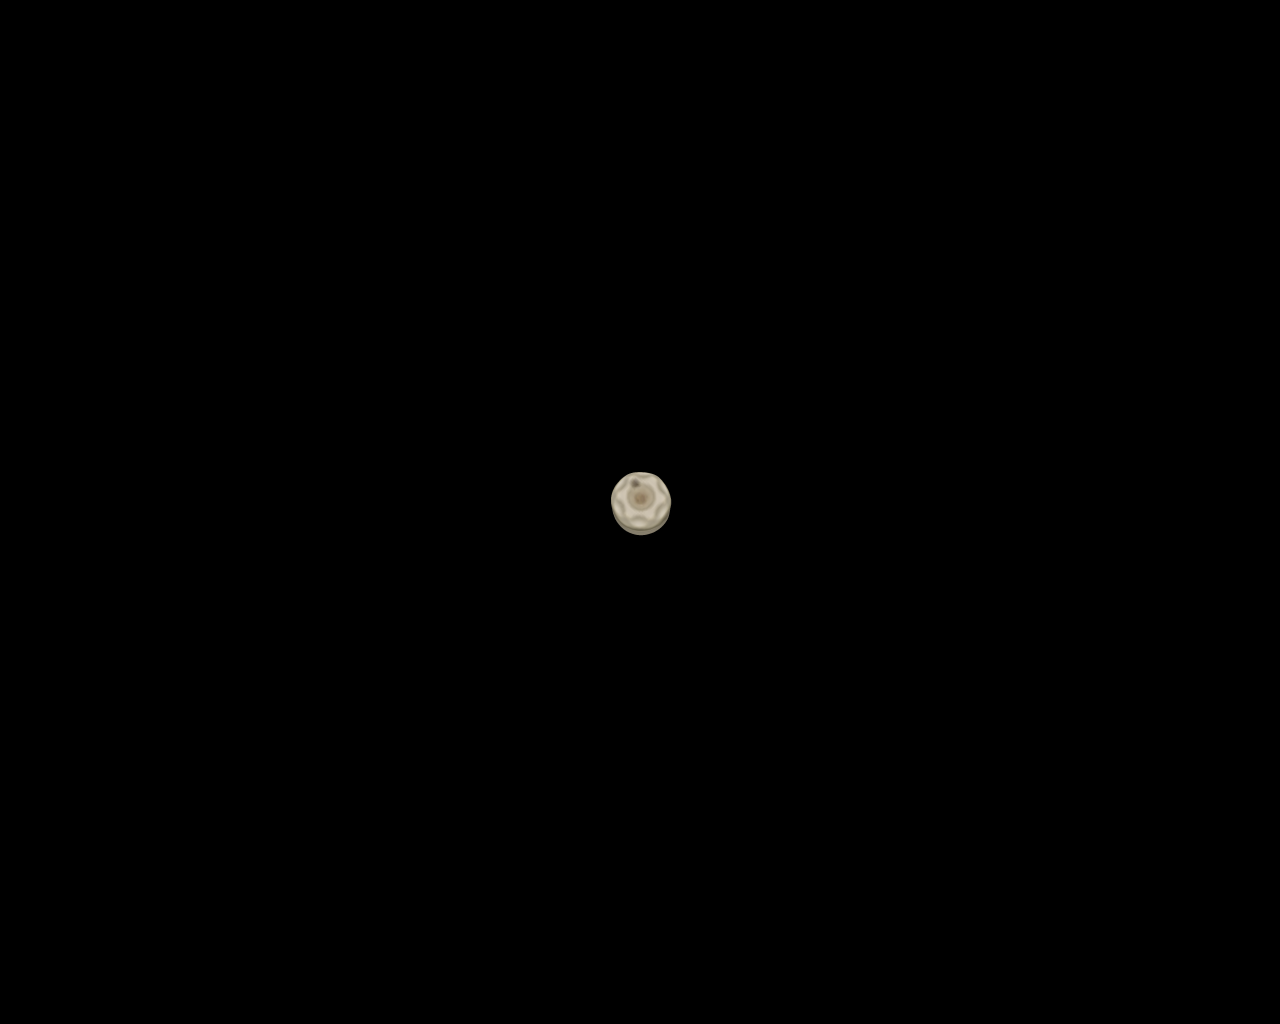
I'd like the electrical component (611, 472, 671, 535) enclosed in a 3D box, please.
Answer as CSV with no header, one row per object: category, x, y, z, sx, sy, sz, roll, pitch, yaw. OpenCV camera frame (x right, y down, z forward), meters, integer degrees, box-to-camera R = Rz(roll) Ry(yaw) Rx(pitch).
electrical component,0.001,-0.003,0.650,0.035,0.035,0.061,0,-12,0
